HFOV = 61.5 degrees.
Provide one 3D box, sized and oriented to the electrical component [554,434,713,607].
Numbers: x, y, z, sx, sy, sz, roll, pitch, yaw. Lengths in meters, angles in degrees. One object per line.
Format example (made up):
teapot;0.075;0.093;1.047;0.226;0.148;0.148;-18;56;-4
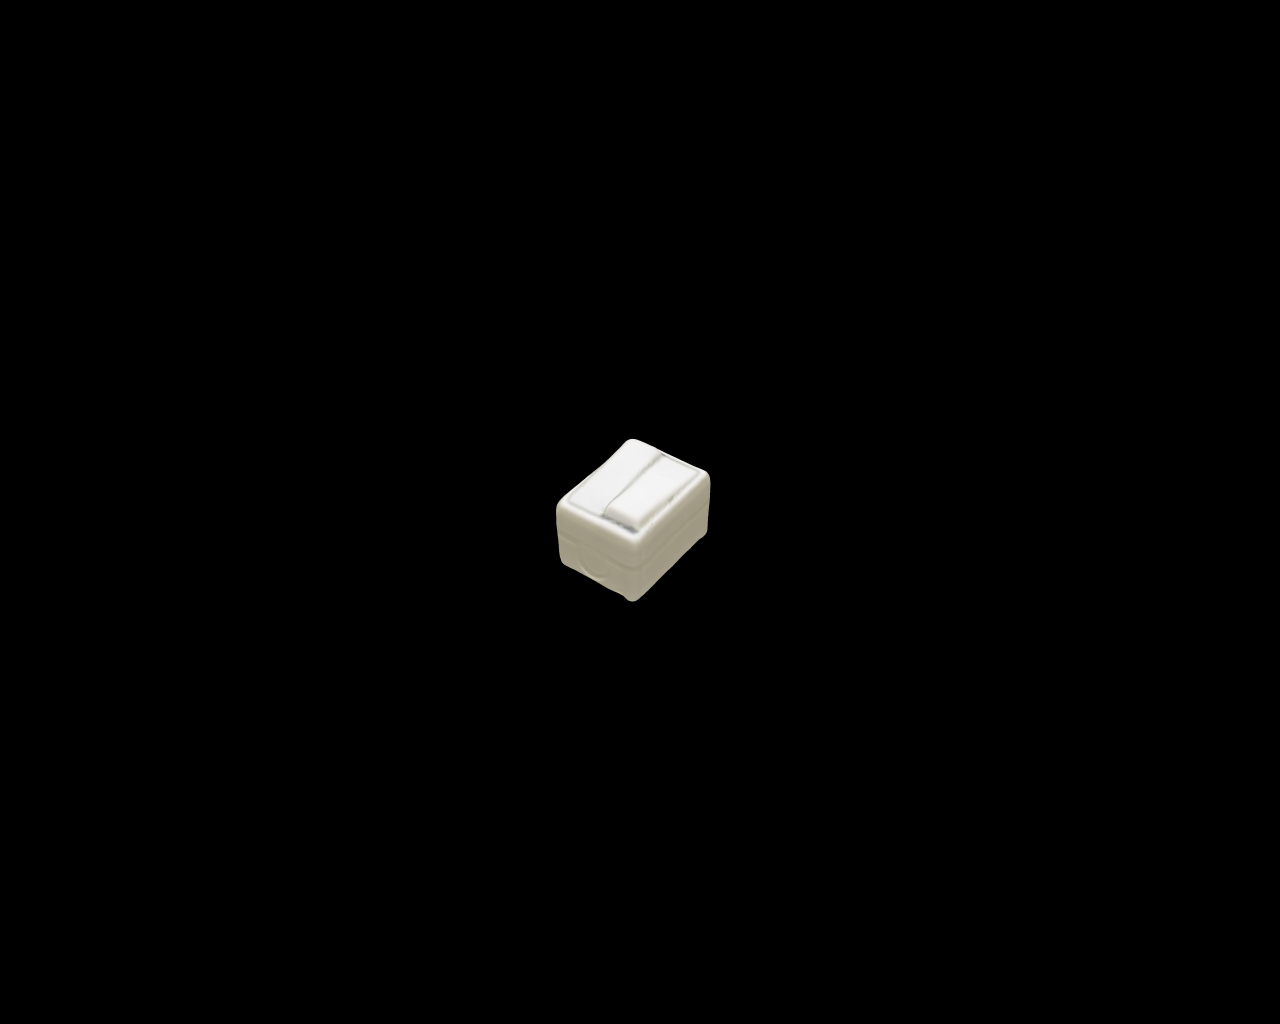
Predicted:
electrical component;0.001;-0.003;0.650;0.062;0.061;0.096;27;50;26
